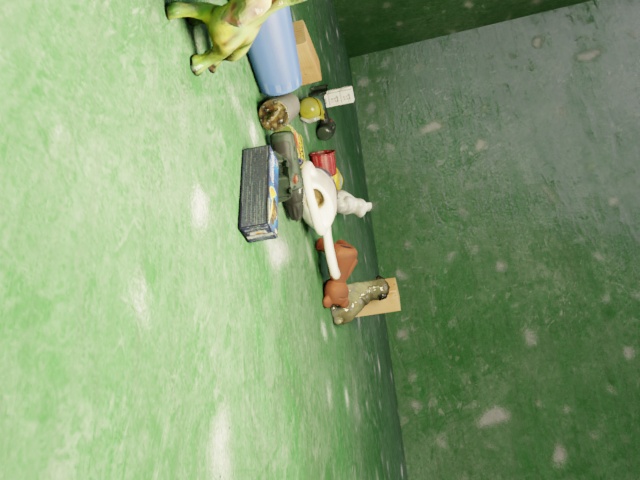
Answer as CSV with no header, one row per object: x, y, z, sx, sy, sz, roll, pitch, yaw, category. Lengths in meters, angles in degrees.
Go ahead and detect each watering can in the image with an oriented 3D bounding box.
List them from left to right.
0.005,-0.076,1.501,0.228,0.104,0.342,-78,154,-65,watering can

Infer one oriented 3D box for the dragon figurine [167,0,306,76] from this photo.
-0.110,-0.385,0.900,0.417,0.242,0.120,-70,143,-65,dragon figurine

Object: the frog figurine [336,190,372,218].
0.115,-0.140,1.972,0.137,0.159,0.123,16,63,-78,frog figurine
